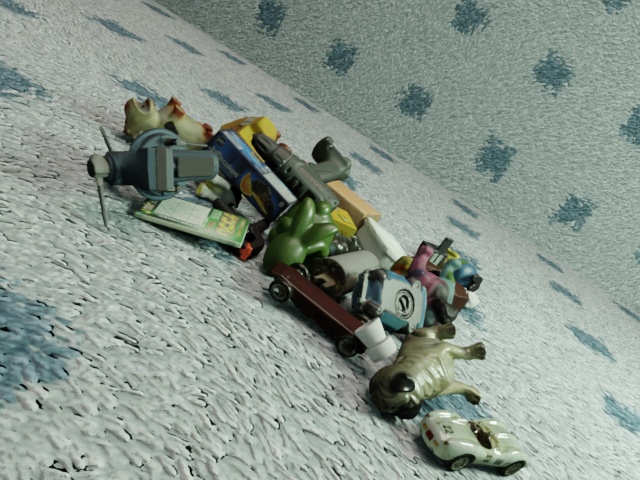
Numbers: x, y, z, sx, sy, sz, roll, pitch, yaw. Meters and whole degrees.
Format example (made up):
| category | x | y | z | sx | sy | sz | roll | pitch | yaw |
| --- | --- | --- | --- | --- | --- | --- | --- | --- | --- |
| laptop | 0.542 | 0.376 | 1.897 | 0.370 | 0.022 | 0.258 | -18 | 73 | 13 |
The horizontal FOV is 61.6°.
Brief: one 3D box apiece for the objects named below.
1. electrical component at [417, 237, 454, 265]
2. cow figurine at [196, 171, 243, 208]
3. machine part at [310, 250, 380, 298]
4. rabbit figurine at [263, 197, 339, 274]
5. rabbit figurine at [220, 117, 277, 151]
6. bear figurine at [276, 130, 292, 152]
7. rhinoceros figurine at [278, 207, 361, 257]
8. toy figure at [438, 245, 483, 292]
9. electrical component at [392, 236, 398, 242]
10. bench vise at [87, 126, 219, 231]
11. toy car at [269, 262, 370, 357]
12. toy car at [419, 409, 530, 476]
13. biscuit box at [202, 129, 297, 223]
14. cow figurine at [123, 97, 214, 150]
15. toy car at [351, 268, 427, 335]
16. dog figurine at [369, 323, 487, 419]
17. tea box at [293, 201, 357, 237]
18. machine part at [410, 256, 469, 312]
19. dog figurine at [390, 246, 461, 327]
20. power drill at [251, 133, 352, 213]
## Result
| category | x | y | z | sx | sy | sz | roll | pitch | yaw |
| --- | --- | --- | --- | --- | --- | --- | --- | --- | --- |
| electrical component | 0.298 | 0.032 | 1.422 | 0.075 | 0.119 | 0.048 | 13 | 27 | -37 |
| cow figurine | -0.205 | -0.129 | 1.127 | 0.098 | 0.068 | 0.167 | 29 | 22 | -25 |
| machine part | 0.052 | 0.063 | 1.035 | 0.079 | 0.079 | 0.243 | 39 | 21 | 19 |
| rabbit figurine | -0.033 | 0.006 | 0.975 | 0.121 | 0.159 | 0.170 | 43 | 35 | -2 |
| rabbit figurine | -0.164 | -0.184 | 1.234 | 0.163 | 0.122 | 0.173 | 5 | -42 | 45 |
| bear figurine | -0.075 | -0.175 | 1.332 | 0.196 | 0.132 | 0.120 | 28 | -10 | 28 |
| rhinoceros figurine | -0.002 | -0.003 | 1.137 | 0.190 | 0.073 | 0.112 | 26 | 9 | -11 |
| toy figure | 0.368 | 0.080 | 1.474 | 0.089 | 0.082 | 0.180 | 40 | 1 | -45 |
| electrical component | 0.165 | 0.013 | 1.388 | 0.102 | 0.045 | 0.078 | 36 | 48 | 19 |
| bench vise | -0.297 | -0.118 | 0.875 | 0.241 | 0.128 | 0.223 | 10 | 26 | 39 |
| toy car | -0.001 | 0.112 | 0.870 | 0.202 | 0.053 | 0.089 | 37 | 30 | 4 |
| toy car | 0.226 | 0.290 | 0.772 | 0.201 | 0.056 | 0.074 | 19 | 23 | -31 |
| biscuit box | -0.139 | -0.129 | 1.067 | 0.202 | 0.063 | 0.059 | 47 | 20 | 2 |
| cow figurine | -0.333 | -0.238 | 1.154 | 0.194 | 0.127 | 0.086 | 34 | 14 | -43 |
| toy car | 0.111 | 0.112 | 0.966 | 0.161 | 0.109 | 0.103 | 20 | -20 | -34 |
| dog figurine | 0.135 | 0.195 | 0.829 | 0.190 | 0.121 | 0.172 | 0 | 0 | -28 |
| tea box | -0.010 | -0.051 | 1.233 | 0.169 | 0.068 | 0.098 | 22 | 22 | -25 |
| machine part | 0.277 | 0.106 | 1.305 | 0.179 | 0.056 | 0.179 | 29 | 18 | -10 |
| dog figurine | 0.203 | 0.131 | 1.078 | 0.108 | 0.191 | 0.219 | 29 | 53 | -19 |
| power drill | -0.025 | -0.168 | 1.188 | 0.232 | 0.086 | 0.207 | 49 | 30 | 1 |
